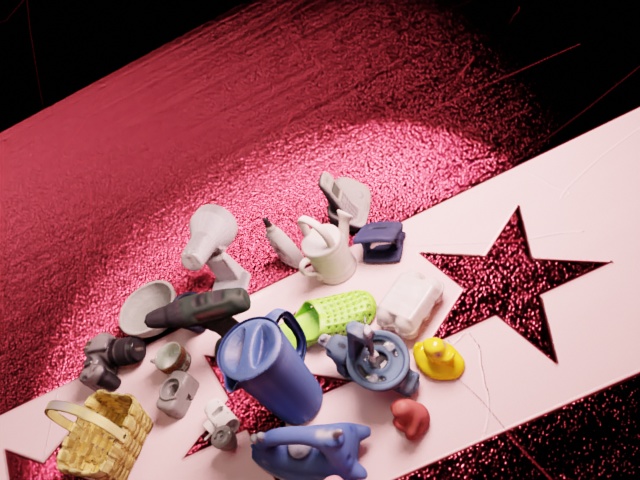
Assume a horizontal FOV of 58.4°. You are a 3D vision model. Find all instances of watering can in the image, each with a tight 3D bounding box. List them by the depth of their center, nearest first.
[{"bbox_3d":[0.011,0.004,1.335,0.100,0.195,0.173,4,54,31],"label":"watering can"}]

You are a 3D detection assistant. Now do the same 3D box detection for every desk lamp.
[{"bbox_3d":[-0.260,0.047,1.428,0.117,0.214,0.203,-10,48,21],"label":"desk lamp"}]

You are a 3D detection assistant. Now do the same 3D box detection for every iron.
[{"bbox_3d":[-0.042,0.384,1.064,0.257,0.142,0.118,-9,48,21],"label":"iron"}]

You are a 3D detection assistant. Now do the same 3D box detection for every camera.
[{"bbox_3d":[-0.515,0.292,1.428,0.136,0.101,0.143,-12,47,18],"label":"camera"}]

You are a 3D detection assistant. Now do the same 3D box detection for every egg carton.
[{"bbox_3d":[0.190,0.135,1.213,0.107,0.070,0.150,20,63,39],"label":"egg carton"}]

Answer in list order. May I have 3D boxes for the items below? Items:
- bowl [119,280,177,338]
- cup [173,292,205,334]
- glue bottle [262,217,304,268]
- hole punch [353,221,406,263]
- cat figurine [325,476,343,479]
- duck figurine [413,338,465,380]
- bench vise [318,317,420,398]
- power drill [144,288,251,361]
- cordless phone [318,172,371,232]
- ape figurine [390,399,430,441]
[{"bbox_3d":[-0.432,0.192,1.492,0.167,0.075,0.167,-15,46,16],"label":"bowl"},{"bbox_3d":[-0.308,0.195,1.407,0.092,0.095,0.117,-35,44,-4],"label":"cup"},{"bbox_3d":[-0.101,0.001,1.413,0.077,0.174,0.037,20,63,39],"label":"glue bottle"},{"bbox_3d":[0.139,-0.008,1.351,0.108,0.091,0.101,-4,50,26],"label":"hole punch"},{"bbox_3d":[0.043,0.455,0.973,0.067,0.118,0.127,-41,45,-10],"label":"cat figurine"},{"bbox_3d":[0.223,0.219,1.109,0.104,0.086,0.077,18,62,38],"label":"duck figurine"},{"bbox_3d":[0.071,0.219,1.093,0.206,0.220,0.121,-3,51,26],"label":"bench vise"},{"bbox_3d":[-0.245,0.193,1.294,0.229,0.209,0.075,-23,45,8],"label":"power drill"},{"bbox_3d":[0.055,-0.122,1.429,0.094,0.186,0.147,-8,49,22],"label":"cordless phone"},{"bbox_3d":[0.158,0.321,1.048,0.076,0.092,0.077,-17,46,14],"label":"ape figurine"}]
